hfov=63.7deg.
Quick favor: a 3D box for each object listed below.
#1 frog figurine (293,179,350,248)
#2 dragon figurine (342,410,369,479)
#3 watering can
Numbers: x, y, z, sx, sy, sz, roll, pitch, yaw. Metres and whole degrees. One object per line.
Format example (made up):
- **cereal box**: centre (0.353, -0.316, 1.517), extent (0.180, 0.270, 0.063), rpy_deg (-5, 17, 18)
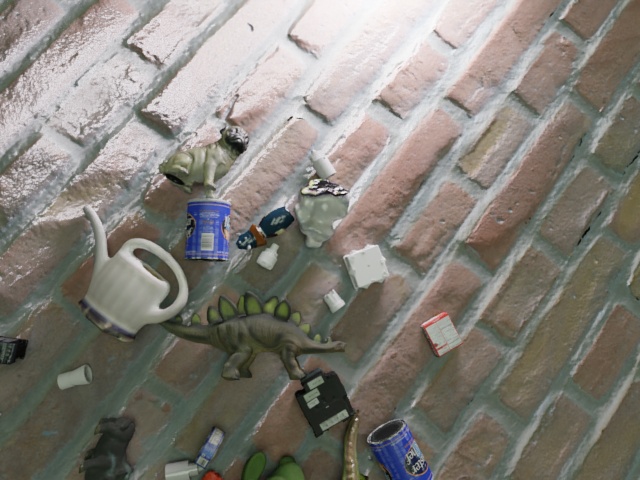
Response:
- **frog figurine**: centre (0.004, -0.064, 1.278), extent (0.138, 0.125, 0.156), rpy_deg (-9, 122, -23)
- **dragon figurine**: centre (0.059, 0.600, 1.105), extent (0.122, 0.241, 0.413), rpy_deg (6, 84, -2)
- **watering can**: centre (-0.468, 0.086, 1.187), extent (0.349, 0.103, 0.226), rpy_deg (33, 80, 12)
